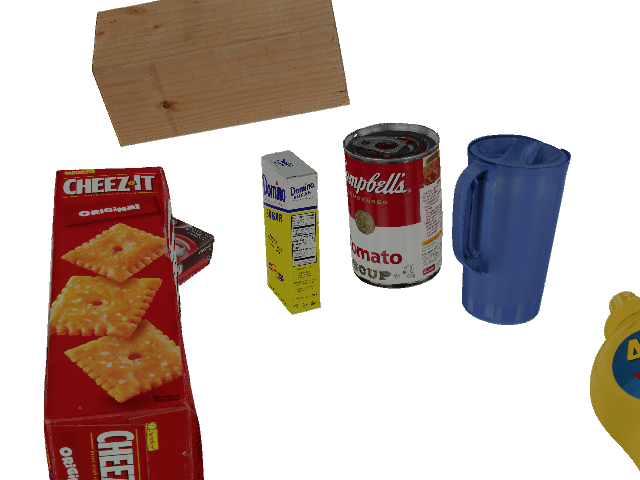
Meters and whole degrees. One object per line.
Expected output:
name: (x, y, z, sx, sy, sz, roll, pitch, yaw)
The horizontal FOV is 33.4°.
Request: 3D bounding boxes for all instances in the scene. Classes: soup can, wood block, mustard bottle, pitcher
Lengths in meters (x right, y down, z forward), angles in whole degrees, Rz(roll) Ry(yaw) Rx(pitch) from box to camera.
soup can: (0.053, -0.025, 0.768, 0.068, 0.102, 0.068, -4, 27, 2)
wood block: (-0.085, -0.160, 0.936, 0.206, 0.090, 0.091, -10, -45, 3)
mustard bottle: (0.204, 0.092, 0.590, 0.096, 0.058, 0.191, -8, 35, -5)
pitcher: (0.246, -0.011, 1.432, 0.149, 0.243, 0.145, 4, 24, 4)

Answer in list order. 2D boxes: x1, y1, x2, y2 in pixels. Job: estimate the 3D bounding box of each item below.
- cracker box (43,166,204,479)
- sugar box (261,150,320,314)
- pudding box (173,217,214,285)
cracker box: (-0.105, 0.081, 0.580, 0.072, 0.164, 0.214, -4, 34, -9)
sugar box: (-0.036, -0.010, 1.282, 0.048, 0.176, 0.093, -13, 25, -19)
pudding box: (-0.172, 0.005, 1.010, 0.114, 0.039, 0.089, 22, 30, 18)
